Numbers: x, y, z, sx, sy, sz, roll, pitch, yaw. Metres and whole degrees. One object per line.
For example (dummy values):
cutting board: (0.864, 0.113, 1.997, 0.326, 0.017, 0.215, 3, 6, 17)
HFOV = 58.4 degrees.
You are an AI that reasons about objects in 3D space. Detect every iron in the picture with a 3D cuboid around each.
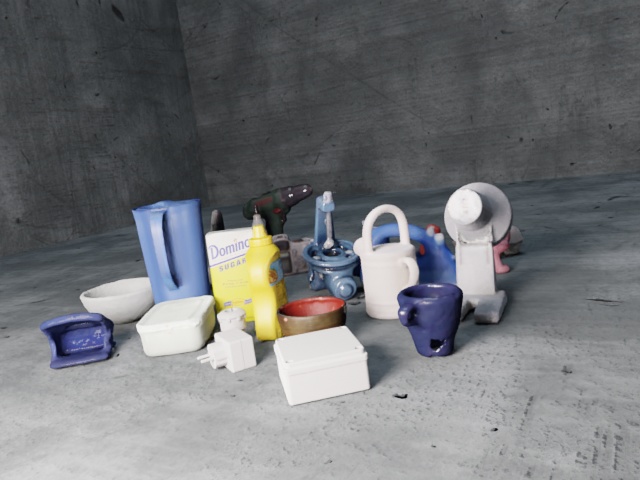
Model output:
iron: (0.184, 0.028, 1.164, 0.257, 0.141, 0.119, 1, 13, 41)

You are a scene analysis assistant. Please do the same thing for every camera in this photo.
camera: (-0.082, 0.030, 1.493, 0.143, 0.101, 0.136, -9, 9, -5)

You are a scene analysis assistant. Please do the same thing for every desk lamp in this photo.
desk lamp: (0.266, 0.011, 0.981, 0.117, 0.213, 0.204, -4, 10, 23)

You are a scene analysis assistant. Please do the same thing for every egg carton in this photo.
egg carton: (0.398, 0.003, 1.361, 0.150, 0.069, 0.107, -10, 10, -12)

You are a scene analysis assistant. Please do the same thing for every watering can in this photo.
watering can: (0.116, 0.034, 1.023, 0.172, 0.194, 0.101, 1, 13, 42)

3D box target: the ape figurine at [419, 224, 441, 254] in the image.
ape figurine: (0.272, 0.008, 1.365, 0.075, 0.092, 0.078, -1, 11, 33)

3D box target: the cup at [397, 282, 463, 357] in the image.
cup: (0.149, 0.118, 0.794, 0.091, 0.095, 0.118, 1, 13, 42)

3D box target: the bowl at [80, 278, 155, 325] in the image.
bowl: (-0.413, 0.134, 1.213, 0.167, 0.075, 0.167, -7, 9, 2)

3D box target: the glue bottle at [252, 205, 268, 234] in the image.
glue bottle: (-0.168, -0.013, 1.601, 0.037, 0.173, 0.078, -5, 10, 13)

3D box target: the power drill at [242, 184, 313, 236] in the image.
power drill: (-0.114, -0.052, 1.681, 0.229, 0.208, 0.076, -4, 10, 22)

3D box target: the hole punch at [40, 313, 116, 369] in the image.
hole punch: (-0.418, 0.163, 0.993, 0.109, 0.091, 0.101, -9, 10, -10)

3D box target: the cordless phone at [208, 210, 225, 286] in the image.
cordless phone: (-0.246, 0.020, 1.423, 0.094, 0.185, 0.147, -12, 10, -22)

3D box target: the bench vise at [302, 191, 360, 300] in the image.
bench vise: (0.001, 0.007, 1.199, 0.122, 0.220, 0.206, -14, 11, -34)

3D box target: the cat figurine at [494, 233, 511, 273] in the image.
cat figurine: (0.351, 0.011, 1.203, 0.128, 0.118, 0.067, -11, 10, -19)
